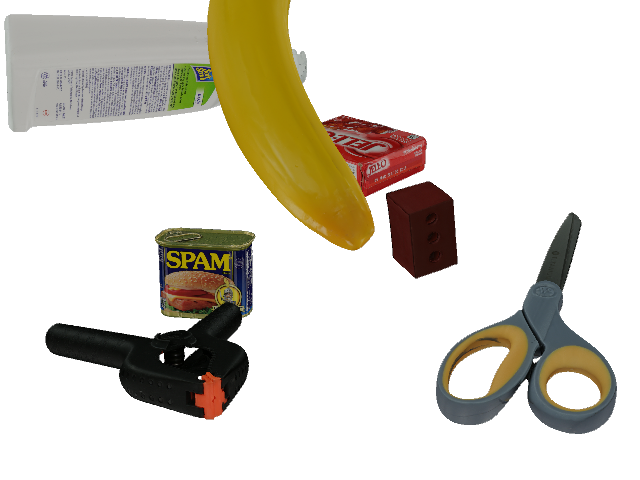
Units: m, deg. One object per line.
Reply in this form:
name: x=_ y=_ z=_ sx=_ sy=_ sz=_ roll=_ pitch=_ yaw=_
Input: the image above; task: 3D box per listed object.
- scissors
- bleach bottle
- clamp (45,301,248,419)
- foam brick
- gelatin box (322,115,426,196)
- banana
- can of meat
scissors: x=0.136 y=0.042 z=0.576 sx=0.096 sy=0.016 sz=0.201 roll=19 pitch=39 yaw=32
bleach bottle: x=-0.137 y=-0.142 z=0.909 sx=0.250 sy=0.068 sz=0.103 roll=-2 pitch=-31 yaw=-16
clamp: x=-0.104 y=0.086 z=0.818 sx=0.164 sy=0.036 sz=0.210 roll=-9 pitch=14 yaw=-28
foam brick: x=0.104 y=-0.012 z=1.090 sx=0.053 sy=0.078 sz=0.051 roll=-19 pitch=31 yaw=-16
gelatin box: x=0.023 y=-0.065 z=0.802 sx=0.073 sy=0.030 sz=0.089 roll=-24 pitch=33 yaw=-39
banana: x=-0.017 y=-0.083 z=0.486 sx=0.069 sy=0.198 sz=0.037 roll=-2 pitch=-31 yaw=-2
can of meat: x=-0.120 y=0.035 z=1.122 sx=0.102 sy=0.084 sz=0.057 roll=3 pitch=16 yaw=9
